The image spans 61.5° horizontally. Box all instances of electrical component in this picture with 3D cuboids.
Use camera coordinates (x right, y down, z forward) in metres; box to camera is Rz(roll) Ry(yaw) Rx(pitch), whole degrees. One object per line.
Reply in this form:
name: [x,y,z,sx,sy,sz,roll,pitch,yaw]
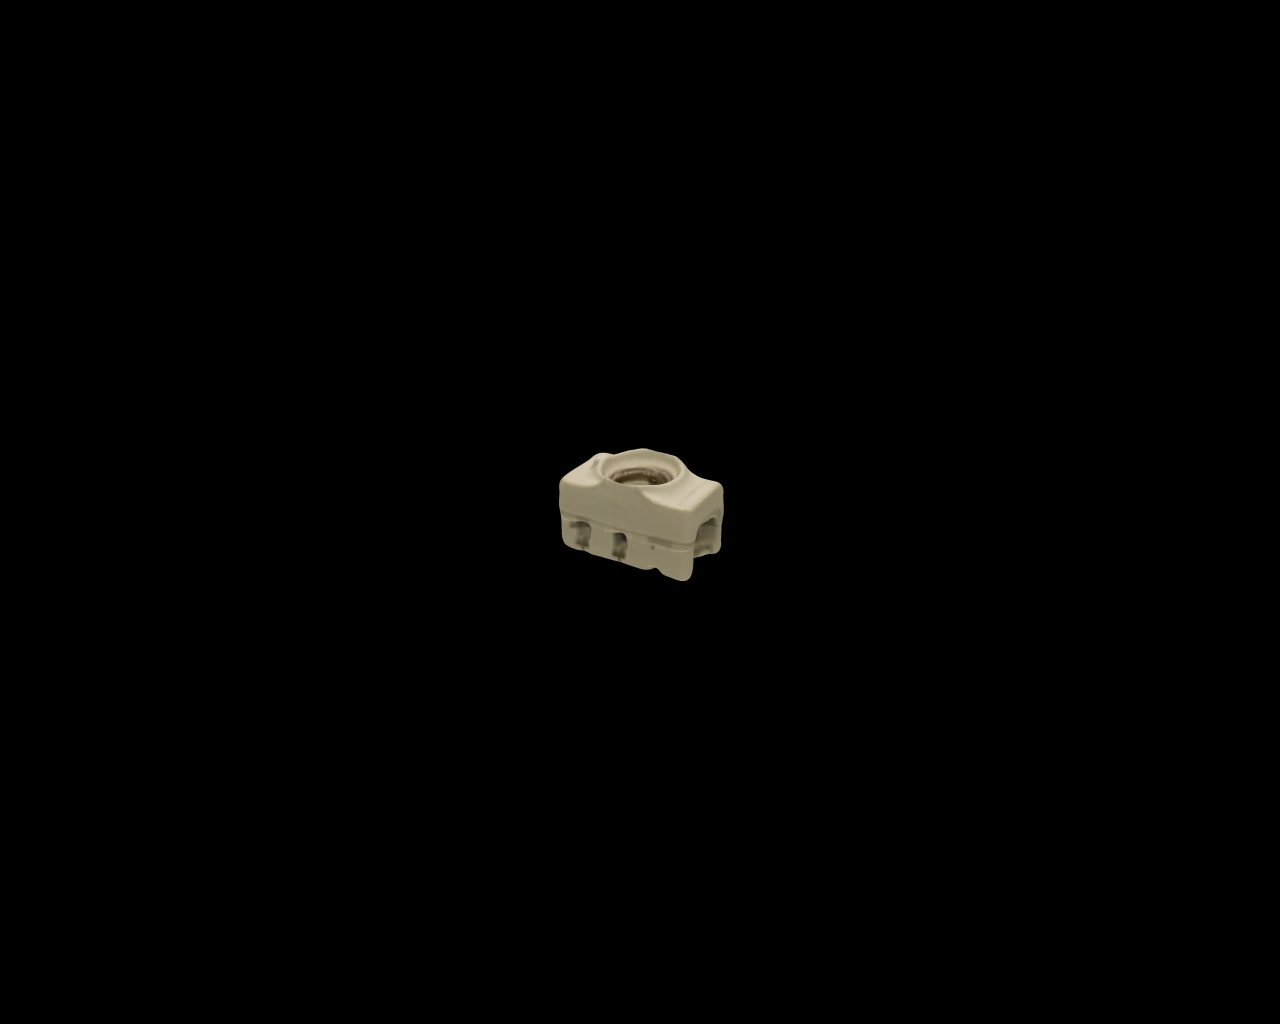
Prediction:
electrical component: [0.001,-0.003,0.650,0.089,0.055,0.050,16,32,27]
